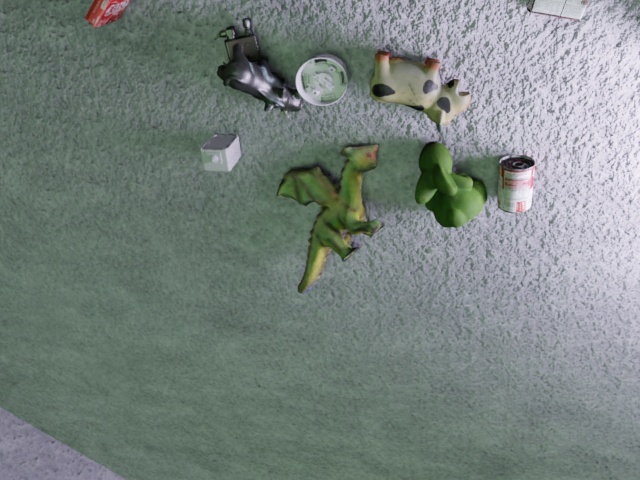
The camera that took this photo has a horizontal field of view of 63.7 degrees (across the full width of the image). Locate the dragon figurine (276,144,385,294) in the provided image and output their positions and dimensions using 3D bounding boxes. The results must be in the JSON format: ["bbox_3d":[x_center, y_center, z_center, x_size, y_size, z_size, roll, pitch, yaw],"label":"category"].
[{"bbox_3d":[0.004,-0.059,1.178,0.243,0.124,0.404,49,119,2],"label":"dragon figurine"}]
